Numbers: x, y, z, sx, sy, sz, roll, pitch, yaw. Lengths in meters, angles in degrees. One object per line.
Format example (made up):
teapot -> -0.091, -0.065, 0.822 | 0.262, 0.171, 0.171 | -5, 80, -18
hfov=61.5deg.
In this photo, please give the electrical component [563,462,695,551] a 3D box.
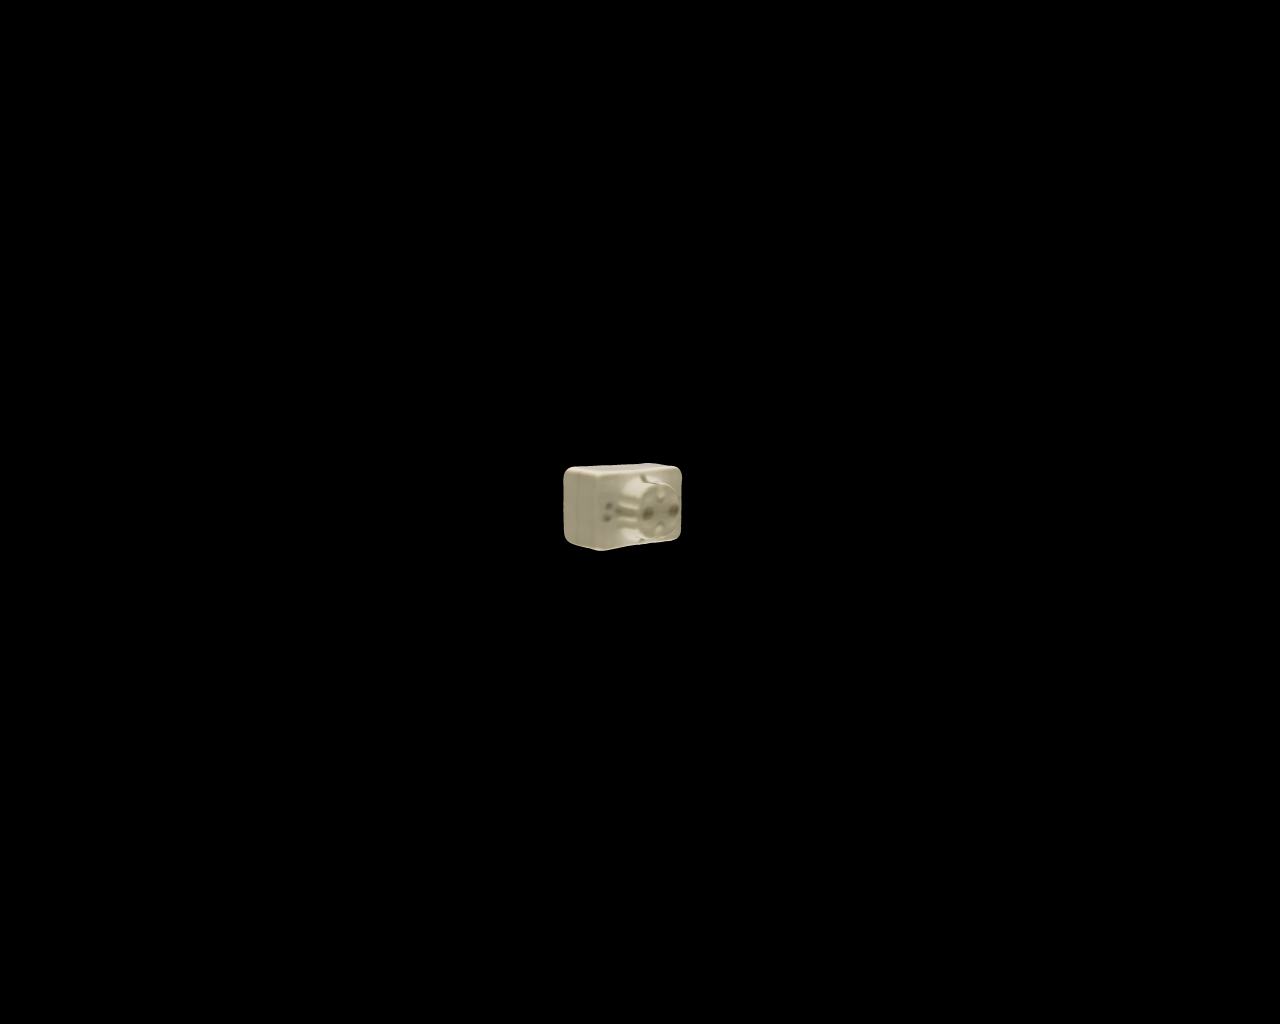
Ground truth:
electrical component -> 0.001, -0.003, 0.650 | 0.066, 0.047, 0.077 | -6, 10, -36
